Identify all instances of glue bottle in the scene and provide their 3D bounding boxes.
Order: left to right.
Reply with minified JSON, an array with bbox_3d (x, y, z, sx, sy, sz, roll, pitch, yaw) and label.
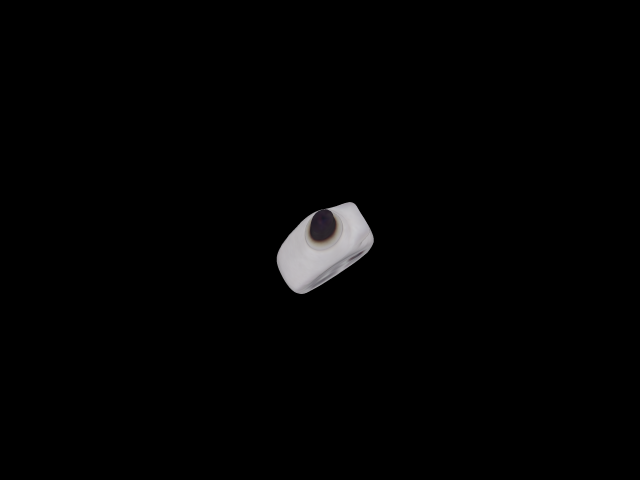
[{"bbox_3d":[0.004,0.001,0.400,0.078,0.173,0.037,-31,82,-4],"label":"glue bottle"}]
